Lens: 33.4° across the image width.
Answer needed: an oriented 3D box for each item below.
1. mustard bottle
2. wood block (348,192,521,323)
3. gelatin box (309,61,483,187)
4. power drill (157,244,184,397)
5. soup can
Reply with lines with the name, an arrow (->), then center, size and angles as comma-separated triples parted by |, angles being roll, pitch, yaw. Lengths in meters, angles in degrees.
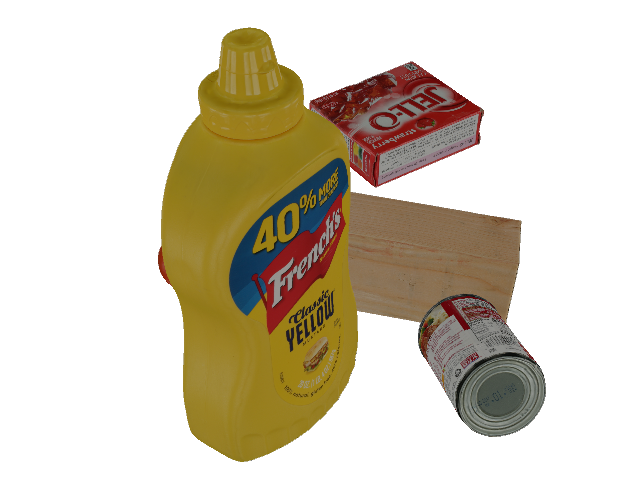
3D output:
mustard bottle -> -0.024, 0.000, 0.456 | 0.058, 0.192, 0.096 | 25, 46, 31
wood block -> 0.089, 0.020, 1.068 | 0.206, 0.090, 0.090 | 10, 30, 7
gelatin box -> 0.049, -0.077, 0.691 | 0.089, 0.030, 0.073 | -24, 46, -25
power drill -> -0.073, 0.023, 0.838 | 0.057, 0.188, 0.184 | 4, 37, 13
soup can -> 0.118, 0.090, 0.791 | 0.068, 0.068, 0.102 | 0, 21, -11
